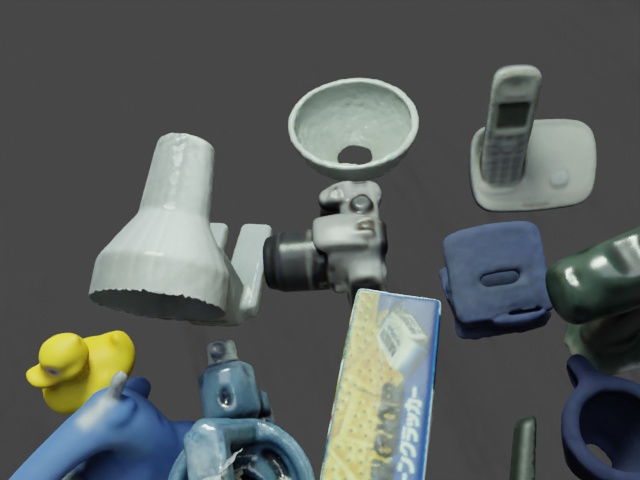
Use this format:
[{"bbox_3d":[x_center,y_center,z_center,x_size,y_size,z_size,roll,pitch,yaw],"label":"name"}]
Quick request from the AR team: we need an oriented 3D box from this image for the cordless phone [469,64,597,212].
[{"bbox_3d":[0.249,-0.118,0.653,0.147,0.185,0.094,-6,55,2],"label":"cordless phone"}]

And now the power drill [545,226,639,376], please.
[{"bbox_3d":[0.310,0.042,0.519,0.229,0.209,0.075,-15,55,-4],"label":"power drill"}]

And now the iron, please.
[{"bbox_3d":[-0.228,0.227,0.487,0.118,0.142,0.259,30,63,24],"label":"iron"}]

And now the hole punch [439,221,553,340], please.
[{"bbox_3d":[0.188,0.043,0.604,0.108,0.091,0.101,-10,54,-1],"label":"hole punch"}]

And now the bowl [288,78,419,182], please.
[{"bbox_3d":[0.045,-0.132,0.752,0.167,0.075,0.167,-3,55,4],"label":"bowl"}]

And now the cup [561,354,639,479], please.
[{"bbox_3d":[0.245,0.168,0.507,0.092,0.095,0.117,-17,55,-6],"label":"cup"}]

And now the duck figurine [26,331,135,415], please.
[{"bbox_3d":[-0.251,0.125,0.595,0.105,0.086,0.077,-34,58,-17],"label":"duck figurine"}]

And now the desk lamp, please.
[{"bbox_3d":[-0.131,0.011,0.585,0.117,0.214,0.203,2,55,8],"label":"desk lamp"}]

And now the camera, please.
[{"bbox_3d":[0.006,0.002,0.646,0.136,0.101,0.143,-4,55,3],"label":"camera"}]

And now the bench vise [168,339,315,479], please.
[{"bbox_3d":[-0.084,0.171,0.463,0.121,0.220,0.207,-29,57,-14],"label":"bench vise"}]
